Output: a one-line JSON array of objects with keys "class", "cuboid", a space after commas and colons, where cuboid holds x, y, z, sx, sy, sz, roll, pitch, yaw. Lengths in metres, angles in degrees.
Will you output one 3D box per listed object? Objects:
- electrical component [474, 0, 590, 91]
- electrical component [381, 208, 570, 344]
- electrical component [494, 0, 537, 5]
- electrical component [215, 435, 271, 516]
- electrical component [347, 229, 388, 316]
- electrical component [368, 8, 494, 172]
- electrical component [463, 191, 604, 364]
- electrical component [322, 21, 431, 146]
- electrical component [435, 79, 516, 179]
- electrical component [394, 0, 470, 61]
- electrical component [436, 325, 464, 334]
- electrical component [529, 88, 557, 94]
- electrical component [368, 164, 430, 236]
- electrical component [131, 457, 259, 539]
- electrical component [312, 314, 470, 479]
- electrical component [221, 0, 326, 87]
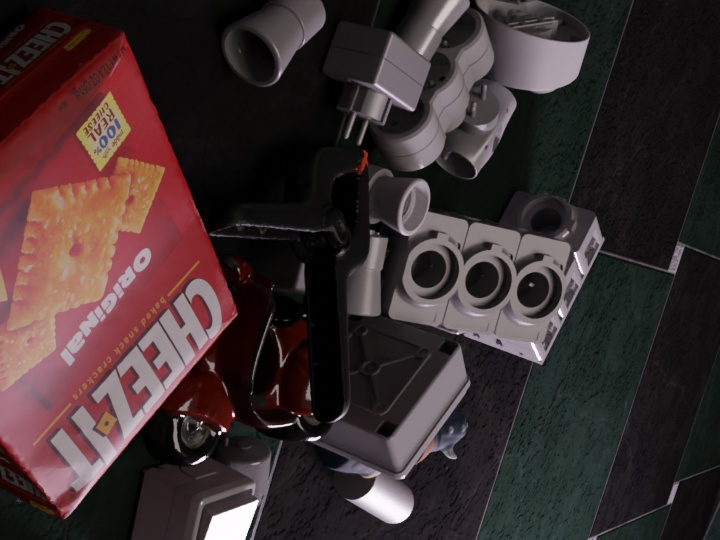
[{"class": "electrical component", "cuboid": [0.143, -0.196, 0.907, 0.099, 0.099, 0.064, -41, 145, -41]}, {"class": "electrical component", "cuboid": [0.092, 0.003, 0.896, 0.150, 0.062, 0.089, 11, 99, -24]}, {"class": "electrical component", "cuboid": [0.138, -0.281, 0.886, 0.109, 0.056, 0.108, -28, 130, -49]}, {"class": "electrical component", "cuboid": [-0.088, 0.158, 0.789, 0.040, 0.040, 0.078, -21, 124, -53]}, {"class": "electrical component", "cuboid": [0.000, 0.000, 0.842, 0.044, 0.044, 0.065, 0, 102, -58]}, {"class": "electrical component", "cuboid": [0.061, -0.133, 0.851, 0.138, 0.052, 0.073, -59, 148, -20]}, {"class": "electrical component", "cuboid": [0.167, 0.003, 1.066, 0.150, 0.089, 0.061, -60, 148, -17]}, {"class": "electrical component", "cuboid": [0.006, -0.127, 0.769, 0.066, 0.047, 0.076, 20, 90, -60]}, {"class": "electrical component", "cuboid": [0.098, -0.128, 0.912, 0.077, 0.043, 0.079, -59, 167, -18]}, {"class": "electrical component", "cuboid": [0.049, -0.185, 0.813, 0.065, 0.044, 0.044, -60, 149, -8]}, {"class": "electrical component", "cuboid": [0.093, 0.005, 0.974, 0.062, 0.061, 0.096, -10, 115, -56]}, {"class": "electrical component", "cuboid": [0.172, -0.186, 1.010, 0.062, 0.043, 0.043, 20, 90, -62]}, {"class": "electrical component", "cuboid": [0.019, -0.055, 0.825, 0.045, 0.055, 0.045, -35, 135, -45]}, {"class": "electrical component", "cuboid": [-0.115, 0.185, 0.739, 0.062, 0.061, 0.096, -5, 111, -58]}, {"class": "electrical component", "cuboid": [0.013, 0.095, 0.851, 0.108, 0.109, 0.056, -49, 141, -32]}, {"class": "electrical component", "cuboid": [-0.051, -0.150, 0.672, 0.065, 0.044, 0.044, -52, 145, -37]}]
